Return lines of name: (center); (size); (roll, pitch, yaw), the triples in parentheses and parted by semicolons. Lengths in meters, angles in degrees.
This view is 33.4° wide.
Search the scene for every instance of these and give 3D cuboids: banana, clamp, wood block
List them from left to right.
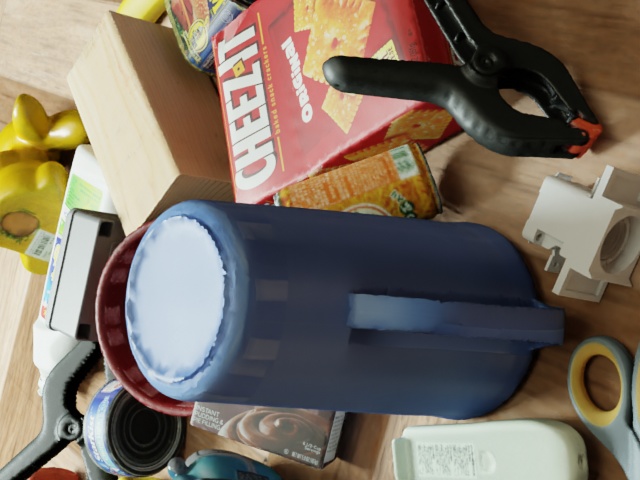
clamp: (-0.233, 0.179, 0.990); (0.165, 0.036, 0.210); (6, 80, 14)
banana: (-0.177, -0.204, 1.044); (0.070, 0.037, 0.198); (43, 116, 22)
wood block: (-0.142, -0.096, 0.943); (0.090, 0.090, 0.206); (-49, 51, 31)
clamp: (0.089, -0.099, 0.665); (0.171, 0.039, 0.120); (40, 73, 14)

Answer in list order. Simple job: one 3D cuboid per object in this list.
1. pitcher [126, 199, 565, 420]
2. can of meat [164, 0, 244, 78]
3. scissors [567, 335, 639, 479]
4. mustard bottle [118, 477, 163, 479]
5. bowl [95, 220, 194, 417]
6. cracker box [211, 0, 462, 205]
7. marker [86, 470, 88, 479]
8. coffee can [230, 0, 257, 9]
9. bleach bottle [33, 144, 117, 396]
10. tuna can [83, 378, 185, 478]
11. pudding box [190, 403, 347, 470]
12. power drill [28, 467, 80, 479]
pitcher: (0.018, 0.042, 0.634); (0.149, 0.242, 0.145); (-52, 51, 29)
can of meat: (-0.086, -0.205, 0.930); (0.084, 0.057, 0.102); (-45, 52, 36)
scissors: (0.175, 0.141, 0.616); (0.096, 0.016, 0.202); (12, 92, 49)
mustard bottle: (-0.150, 0.303, 0.901); (0.096, 0.058, 0.191); (0, 83, 56)
bowl: (-0.101, 0.060, 0.872); (0.162, 0.055, 0.162); (0, 90, 22)
cracker box: (0.013, -0.127, 0.796); (0.214, 0.071, 0.164); (-28, 64, 42)
marker: (-0.212, 0.229, 1.012); (0.020, 0.020, 0.121); (-26, 65, 41)
coffee can: (-0.034, -0.267, 0.850); (0.103, 0.102, 0.140); (-24, 66, 42)
bleach bottle: (-0.224, 0.041, 1.030); (0.103, 0.067, 0.251); (31, 108, 46)
tuna can: (-0.158, 0.161, 0.918); (0.034, 0.085, 0.086); (-6, 78, 45)
pudding box: (-0.033, 0.109, 0.796); (0.114, 0.039, 0.090); (15, 95, 18)
power drill: (-0.301, 0.320, 1.062); (0.188, 0.057, 0.184); (-37, 58, 37)
